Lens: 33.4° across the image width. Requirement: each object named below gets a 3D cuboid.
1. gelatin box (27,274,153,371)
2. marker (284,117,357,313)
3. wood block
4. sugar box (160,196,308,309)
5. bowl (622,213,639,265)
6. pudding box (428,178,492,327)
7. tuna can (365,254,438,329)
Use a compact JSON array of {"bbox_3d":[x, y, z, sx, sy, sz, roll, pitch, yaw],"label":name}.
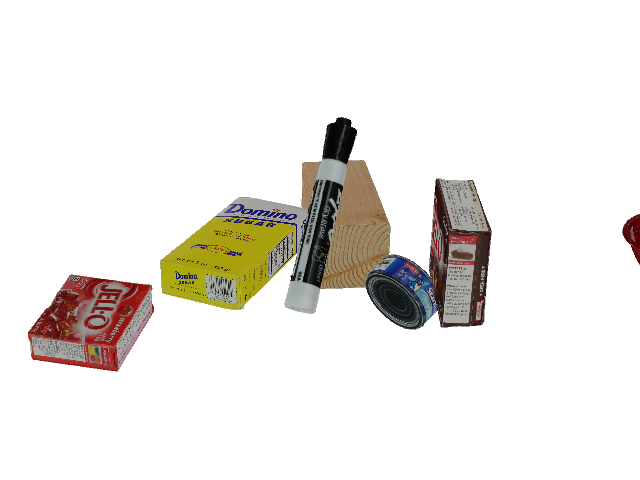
[{"bbox_3d":[-0.184,0.065,0.864,0.073,0.030,0.089,7,33,10],"label":"gelatin box"},{"bbox_3d":[0.001,-0.016,0.642,0.020,0.121,0.020,13,-12,2],"label":"marker"},{"bbox_3d":[0.029,-0.025,1.405,0.090,0.090,0.206,-2,27,-7],"label":"wood block"},{"bbox_3d":[-0.086,0.009,1.133,0.093,0.048,0.176,12,31,20],"label":"sugar box"},{"bbox_3d":[0.405,0.017,1.140,0.162,0.055,0.162,-3,23,1],"label":"bowl"},{"bbox_3d":[0.116,0.009,0.902,0.039,0.090,0.113,0,25,-2],"label":"pudding box"},{"bbox_3d":[0.093,0.059,1.211,0.033,0.086,0.086,-43,24,-28],"label":"tuna can"}]
